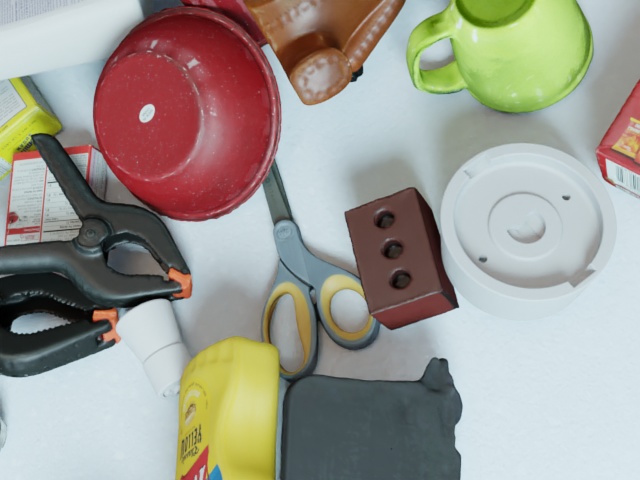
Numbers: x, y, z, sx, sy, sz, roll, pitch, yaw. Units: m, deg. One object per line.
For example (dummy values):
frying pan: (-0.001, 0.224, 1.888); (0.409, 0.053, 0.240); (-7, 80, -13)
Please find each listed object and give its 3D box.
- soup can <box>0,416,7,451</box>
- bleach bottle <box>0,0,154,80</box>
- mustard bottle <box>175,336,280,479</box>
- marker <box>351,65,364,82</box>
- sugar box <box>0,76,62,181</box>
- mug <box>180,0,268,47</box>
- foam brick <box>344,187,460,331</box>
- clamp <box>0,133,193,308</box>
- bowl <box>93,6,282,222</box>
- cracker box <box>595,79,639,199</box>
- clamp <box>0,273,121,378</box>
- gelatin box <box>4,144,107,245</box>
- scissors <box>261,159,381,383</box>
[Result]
soup can: (-0.294, 0.129, 0.804); (0.102, 0.068, 0.068); (35, 88, 28)
bleach bottle: (-0.261, -0.171, 0.852); (0.251, 0.068, 0.102); (-12, 49, 2)
mustard bottle: (-0.061, 0.164, 0.670); (0.096, 0.058, 0.191); (-44, 37, 46)
marker: (0.022, -0.175, 0.809); (0.020, 0.020, 0.121); (-8, 70, 19)
sugar box: (-0.300, -0.132, 0.907); (0.093, 0.048, 0.176); (-39, 60, 3)
mug: (-0.073, -0.214, 0.824); (0.093, 0.081, 0.117); (-20, 67, 14)
foam brick: (0.055, 0.013, 0.715); (0.053, 0.051, 0.078); (-20, 66, 14)
clamp: (-0.169, -0.009, 0.793); (0.171, 0.039, 0.120); (17, 77, 1)
bowl: (-0.110, -0.091, 0.779); (0.162, 0.055, 0.162); (4, 99, 26)
cracker box: (0.295, -0.095, 0.647); (0.164, 0.072, 0.213); (31, 84, 26)
clamp: (-0.254, 0.053, 0.808); (0.210, 0.036, 0.164); (-3, 45, -1)
gelatin box: (-0.209, -0.027, 0.844); (0.073, 0.030, 0.089); (-5, 74, 19)
scissors: (-0.005, 0.001, 0.763); (0.096, 0.016, 0.202); (-7, 70, 18)
